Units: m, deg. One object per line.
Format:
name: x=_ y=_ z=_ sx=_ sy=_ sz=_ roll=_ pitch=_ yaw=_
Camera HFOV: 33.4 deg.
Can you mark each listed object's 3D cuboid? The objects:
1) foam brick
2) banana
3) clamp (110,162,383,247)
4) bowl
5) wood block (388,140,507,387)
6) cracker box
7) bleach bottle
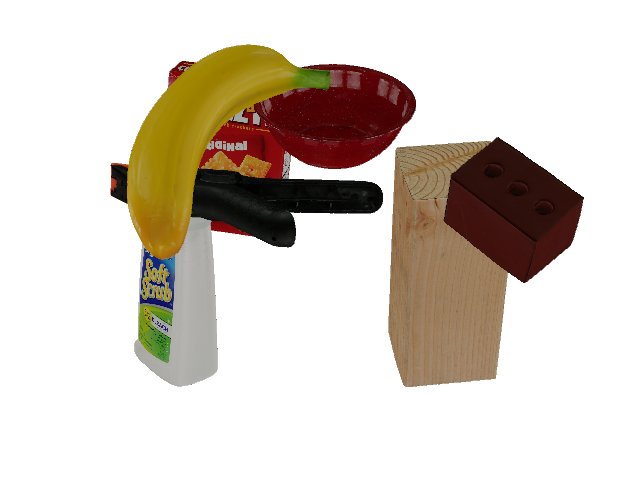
foam brick: x=0.131 y=-0.020 z=0.731 sx=0.053 sy=0.051 sz=0.078 roll=-38 pitch=63 yaw=-26
banana: x=-0.063 y=-0.064 z=0.599 sx=0.070 sy=0.037 sz=0.197 roll=19 pitch=44 yaw=17
clamp: x=-0.074 y=-0.031 z=0.799 sx=0.210 sy=0.036 sz=0.164 roll=7 pitch=13 yaw=18
bowl: x=0.013 y=-0.118 z=1.072 sx=0.162 sy=0.055 sz=0.162 roll=1 pitch=35 yaw=-1
wood block: x=0.114 y=0.024 z=0.966 sx=0.090 sy=0.206 sz=0.090 roll=-4 pitch=34 yaw=-5
cracker box: x=-0.124 y=-0.118 z=1.423 sx=0.164 sy=0.214 sz=0.072 roll=9 pitch=23 yaw=6
bleach bottle: x=-0.151 y=0.022 z=1.108 sx=0.067 sy=0.251 sz=0.103 roll=-18 pitch=33 yaw=-35
